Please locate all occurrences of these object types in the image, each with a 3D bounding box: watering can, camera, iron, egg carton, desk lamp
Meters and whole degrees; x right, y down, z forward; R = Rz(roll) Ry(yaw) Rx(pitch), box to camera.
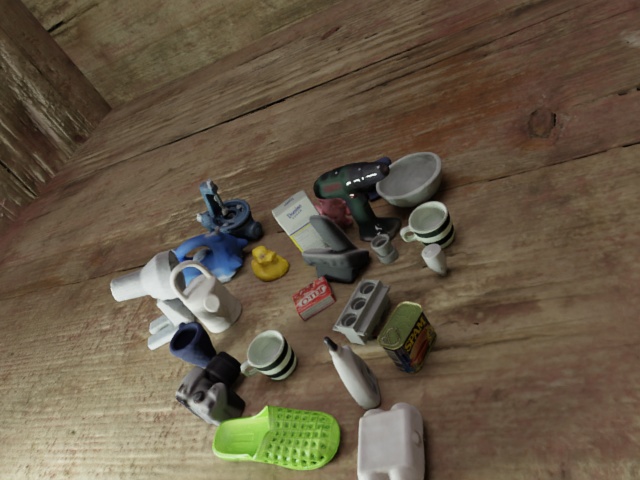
[{"bbox_3d":[-0.277,0.128,1.379,0.172,0.195,0.101,2,48,42],"label":"watering can"},{"bbox_3d":[-0.221,0.303,1.198,0.142,0.101,0.137,6,51,45],"label":"camera"},{"bbox_3d":[-0.331,0.048,1.572,0.257,0.142,0.118,-20,36,21],"label":"iron"},{"bbox_3d":[0.113,0.331,0.902,0.107,0.070,0.150,-20,36,21],"label":"egg carton"},{"bbox_3d":[-0.408,0.147,1.451,0.203,0.214,0.117,-30,34,8],"label":"desk lamp"}]

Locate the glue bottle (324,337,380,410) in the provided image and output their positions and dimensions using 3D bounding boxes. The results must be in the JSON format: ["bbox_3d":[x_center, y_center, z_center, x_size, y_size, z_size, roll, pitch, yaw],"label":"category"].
[{"bbox_3d":[0.051,0.221,0.998,0.037,0.174,0.078,-26,35,14],"label":"glue bottle"}]

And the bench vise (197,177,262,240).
[{"bbox_3d":[-0.294,-0.075,1.620,0.206,0.220,0.121,-15,39,27],"label":"bench vise"}]

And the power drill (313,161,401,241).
[{"bbox_3d":[0.100,-0.092,1.312,0.228,0.209,0.076,2,48,42],"label":"power drill"}]

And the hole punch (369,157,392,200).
[{"bbox_3d":[0.139,-0.172,1.483,0.108,0.091,0.101,-30,34,7],"label":"hole punch"}]

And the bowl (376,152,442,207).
[{"bbox_3d":[0.224,-0.132,1.374,0.167,0.075,0.167,-23,35,18],"label":"bowl"}]

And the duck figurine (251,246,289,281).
[{"bbox_3d":[-0.140,0.051,1.453,0.104,0.086,0.077,-3,45,38],"label":"duck figurine"}]

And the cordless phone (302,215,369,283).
[{"bbox_3d":[0.012,0.005,1.289,0.147,0.185,0.094,-2,46,39],"label":"cordless phone"}]

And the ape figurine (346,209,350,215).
[{"bbox_3d":[0.066,-0.123,1.485,0.077,0.092,0.076,-24,35,16],"label":"ape figurine"}]

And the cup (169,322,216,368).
[{"bbox_3d":[-0.291,0.246,1.335,0.092,0.095,0.117,-39,34,-6],"label":"cup"}]

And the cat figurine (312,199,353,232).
[{"bbox_3d":[0.024,-0.073,1.436,0.127,0.118,0.067,16,58,49],"label":"cat figurine"}]
